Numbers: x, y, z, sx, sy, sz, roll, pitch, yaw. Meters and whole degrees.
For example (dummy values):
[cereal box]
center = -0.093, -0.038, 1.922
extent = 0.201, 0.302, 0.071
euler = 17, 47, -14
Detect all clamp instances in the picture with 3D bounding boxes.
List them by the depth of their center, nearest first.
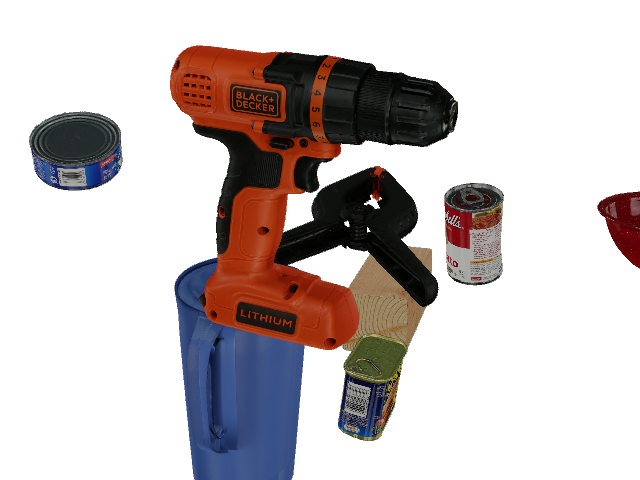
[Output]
[clamp]
center = 0.041, -0.008, 0.921
extent = 0.165, 0.036, 0.209
euler = 13, 30, 17

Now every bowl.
[bowl]
center = 0.351, -0.003, 1.041
extent = 0.162, 0.055, 0.162
euler = 0, 18, 0

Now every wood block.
[wood block]
center = 0.101, 0.083, 1.554
extent = 0.091, 0.090, 0.205
euler = 6, 21, 14

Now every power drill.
[power drill]
center = -0.008, -0.027, 0.683
extent = 0.185, 0.188, 0.057
euler = 12, 24, 21

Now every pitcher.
[pitcher]
center = -0.084, 0.150, 1.087
extent = 0.149, 0.243, 0.145
euler = -11, 27, -24

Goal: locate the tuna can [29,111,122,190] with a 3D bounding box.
[tuna can]
center = -0.233, -0.086, 1.021
extent = 0.086, 0.034, 0.086
euler = 2, 41, -2

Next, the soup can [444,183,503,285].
[soup can]
center = 0.181, -0.007, 1.251
extent = 0.068, 0.102, 0.068
euler = -4, 30, 2

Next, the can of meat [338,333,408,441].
[can of meat]
center = 0.058, 0.168, 1.223
extent = 0.057, 0.084, 0.102
euler = 14, 24, 14
